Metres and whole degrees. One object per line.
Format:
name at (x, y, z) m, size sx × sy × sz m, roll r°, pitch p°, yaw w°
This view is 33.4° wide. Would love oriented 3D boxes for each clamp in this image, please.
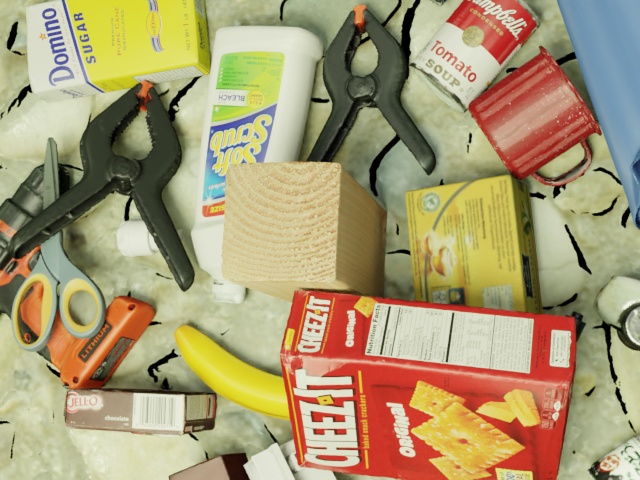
clamp at (0.033, -0.128, 0.978) m, size 0.120 × 0.039 × 0.171 m, roll -12°, pitch 74°, yaw 6°
clamp at (-0.172, -0.051, 0.987) m, size 0.164 × 0.036 × 0.210 m, roll 18°, pitch 62°, yaw -3°

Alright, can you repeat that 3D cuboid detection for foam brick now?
foam brick at (-0.090, 0.221, 0.937) m, size 0.053 × 0.078 × 0.051 m, roll -23°, pitch 76°, yaw 9°

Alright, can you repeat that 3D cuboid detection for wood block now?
wood block at (-0.006, 0.001, 0.882) m, size 0.090 × 0.206 × 0.091 m, roll 0°, pitch 82°, yaw 13°

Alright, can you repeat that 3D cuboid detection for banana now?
banana at (-0.044, 0.125, 0.964) m, size 0.198 × 0.037 × 0.069 m, roll 8°, pitch 66°, yaw 13°

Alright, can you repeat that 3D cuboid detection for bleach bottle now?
bleach bottle at (-0.062, -0.066, 0.979) m, size 0.103 × 0.068 × 0.251 m, roll 5°, pitch 85°, yaw 21°

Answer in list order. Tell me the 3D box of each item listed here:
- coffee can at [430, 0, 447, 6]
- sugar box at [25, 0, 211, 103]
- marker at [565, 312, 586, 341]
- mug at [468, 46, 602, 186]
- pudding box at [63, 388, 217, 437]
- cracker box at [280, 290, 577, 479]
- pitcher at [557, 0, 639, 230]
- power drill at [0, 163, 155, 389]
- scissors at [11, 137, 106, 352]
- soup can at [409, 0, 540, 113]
coffee can at (0.127, -0.293, 0.945) m, size 0.140 × 0.102 × 0.103 m, roll -41°, pitch 75°, yaw 5°
sugar box at (-0.198, -0.195, 1.039) m, size 0.176 × 0.048 × 0.093 m, roll -8°, pitch 80°, yaw 11°
marker at (0.197, 0.118, 0.913) m, size 0.020 × 0.020 × 0.121 m, roll 23°, pitch 88°, yaw 15°
mug at (0.188, -0.097, 0.918) m, size 0.081 × 0.093 × 0.117 m, roll -34°, pitch 112°, yaw 12°
pudding box at (-0.160, 0.152, 0.958) m, size 0.113 × 0.090 × 0.039 m, roll 3°, pitch 84°, yaw 13°
cracker box at (0.084, 0.125, 0.832) m, size 0.214 × 0.164 × 0.072 m, roll 5°, pitch 48°, yaw 10°
pitcher at (0.285, -0.135, 0.866) m, size 0.145 × 0.149 × 0.243 m, roll -19°, pitch 65°, yaw 8°
power drill at (-0.250, 0.040, 1.014) m, size 0.188 × 0.057 × 0.184 m, roll 35°, pitch 91°, yaw 17°
scissors at (-0.229, 0.006, 0.980) m, size 0.096 × 0.016 × 0.201 m, roll 9°, pitch 78°, yaw 10°
soup can at (0.136, -0.172, 0.945) m, size 0.068 × 0.068 × 0.102 m, roll 41°, pitch 94°, yaw 15°
